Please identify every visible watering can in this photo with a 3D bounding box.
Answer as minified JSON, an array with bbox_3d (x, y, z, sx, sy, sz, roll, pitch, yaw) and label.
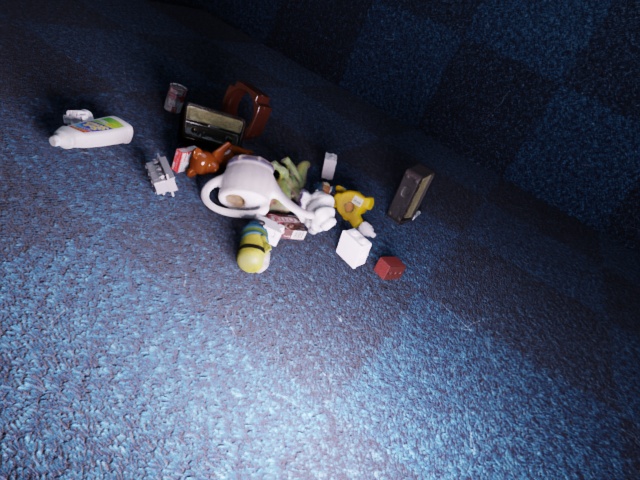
[{"bbox_3d":[-0.182,-0.152,1.569,0.348,0.101,0.230,6,53,-2],"label":"watering can"}]

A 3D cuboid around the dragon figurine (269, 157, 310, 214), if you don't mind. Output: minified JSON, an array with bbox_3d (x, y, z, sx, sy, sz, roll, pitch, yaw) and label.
[{"bbox_3d":[-0.072,-0.175,1.812,0.244,0.120,0.415,50,33,9],"label":"dragon figurine"}]

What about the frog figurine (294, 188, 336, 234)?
[{"bbox_3d":[0.005,-0.082,1.625,0.161,0.138,0.121,23,-11,40],"label":"frog figurine"}]
